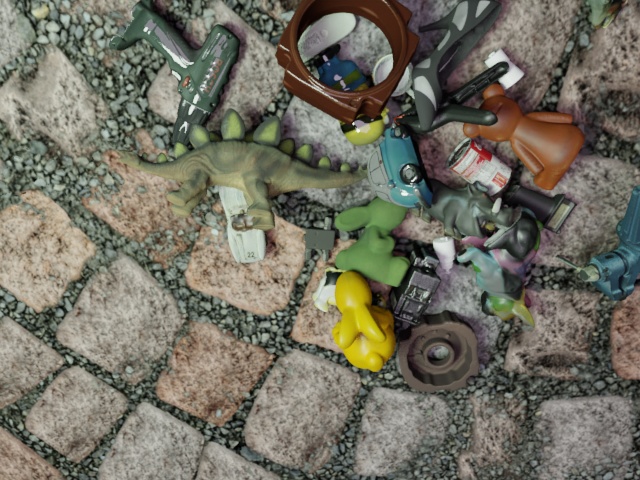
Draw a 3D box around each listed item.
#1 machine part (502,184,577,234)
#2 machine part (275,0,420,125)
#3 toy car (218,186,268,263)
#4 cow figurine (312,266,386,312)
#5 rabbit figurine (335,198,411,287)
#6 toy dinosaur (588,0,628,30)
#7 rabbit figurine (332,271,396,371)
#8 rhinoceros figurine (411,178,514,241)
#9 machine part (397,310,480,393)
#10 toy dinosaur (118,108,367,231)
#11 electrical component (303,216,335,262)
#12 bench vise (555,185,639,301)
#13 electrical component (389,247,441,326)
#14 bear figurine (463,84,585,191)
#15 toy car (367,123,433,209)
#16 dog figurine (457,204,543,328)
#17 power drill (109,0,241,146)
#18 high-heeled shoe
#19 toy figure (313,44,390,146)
[{"bbox_3d":[0.418,-0.067,1.035,0.139,0.039,0.084,21,115,-6],"label":"machine part"},{"bbox_3d":[0.045,-0.310,0.880,0.201,0.087,0.201,29,84,0],"label":"machine part"},{"bbox_3d":[-0.150,-0.052,1.048,0.074,0.056,0.201,-7,107,4],"label":"toy car"},{"bbox_3d":[0.076,0.116,1.088,0.167,0.068,0.098,22,101,-5],"label":"cow figurine"},{"bbox_3d":[0.106,-0.012,1.040,0.159,0.121,0.170,19,88,3],"label":"rabbit figurine"},{"bbox_3d":[0.384,-0.523,0.862,0.192,0.131,0.404,-38,98,0],"label":"toy dinosaur"},{"bbox_3d":[0.066,0.145,0.977,0.122,0.162,0.173,-11,108,10],"label":"rabbit figurine"},{"bbox_3d":[0.260,-0.058,0.988,0.191,0.073,0.112,26,91,37],"label":"rhinoceros figurine"},{"bbox_3d":[0.245,0.233,1.121,0.179,0.056,0.179,1,108,2],"label":"machine part"},{"bbox_3d":[-0.112,-0.125,0.962,0.471,0.105,0.198,9,73,-16],"label":"toy dinosaur"},{"bbox_3d":[-0.002,-0.003,1.075,0.063,0.021,0.093,6,107,1],"label":"electrical component"},{"bbox_3d":[0.582,-0.011,0.992,0.224,0.129,0.240,-10,124,-3],"label":"bench vise"},{"bbox_3d":[0.187,0.083,1.047,0.058,0.115,0.134,20,108,-6],"label":"electrical component"},{"bbox_3d":[0.365,-0.187,0.972,0.196,0.132,0.120,27,89,16],"label":"bear figurine"},{"bbox_3d":[0.136,-0.123,0.970,0.103,0.109,0.161,-22,69,17],"label":"toy car"},{"bbox_3d":[0.373,0.062,1.036,0.191,0.108,0.219,-33,108,26],"label":"dog figurine"},{"bbox_3d":[-0.267,-0.308,0.963,0.207,0.086,0.232,37,103,-5],"label":"power drill"},{"bbox_3d":[0.234,-0.297,0.906,0.145,0.086,0.248,-4,69,23],"label":"high-heeled shoe"},{"bbox_3d":[0.052,-0.255,0.967,0.089,0.082,0.180,-36,104,7],"label":"toy figure"}]
